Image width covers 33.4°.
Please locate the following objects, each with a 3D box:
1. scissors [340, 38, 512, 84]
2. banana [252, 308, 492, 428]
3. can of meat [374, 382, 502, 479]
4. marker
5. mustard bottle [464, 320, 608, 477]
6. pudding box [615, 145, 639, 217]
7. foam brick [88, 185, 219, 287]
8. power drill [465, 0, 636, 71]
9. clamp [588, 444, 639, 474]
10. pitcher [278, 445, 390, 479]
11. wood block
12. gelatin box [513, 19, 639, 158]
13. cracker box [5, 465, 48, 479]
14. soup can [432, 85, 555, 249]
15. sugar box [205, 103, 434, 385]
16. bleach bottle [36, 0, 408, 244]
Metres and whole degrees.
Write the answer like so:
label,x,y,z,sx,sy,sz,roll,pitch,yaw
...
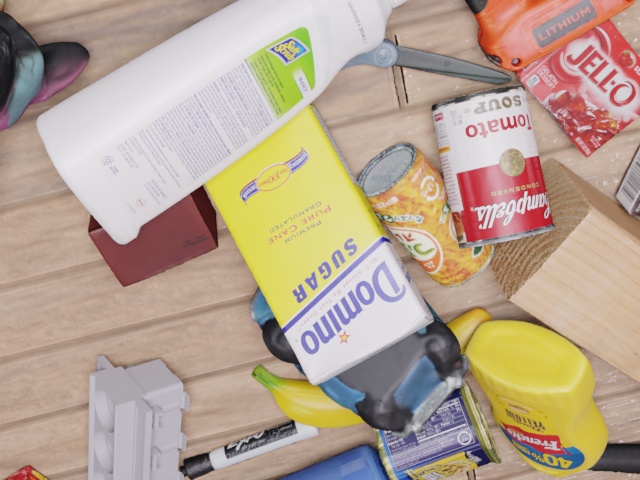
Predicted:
label,x,y,z,sx,sy,sz,roll,pitch,yaw
scissors,0.027,-0.117,0.743,0.201,0.016,0.096,24,115,-20
banana,0.049,0.111,0.862,0.198,0.037,0.069,-16,122,1
can of meat,0.096,0.164,0.870,0.084,0.057,0.102,-22,155,7
marker,-0.060,0.174,0.892,0.121,0.020,0.020,-20,120,3
mustard bottle,0.183,0.141,0.864,0.058,0.096,0.191,-57,143,-23
pudding box,0.287,-0.062,0.798,0.090,0.039,0.114,16,116,-17
foam brick,-0.117,-0.012,0.760,0.078,0.051,0.053,-22,121,4
power drill,0.129,-0.218,0.678,0.184,0.057,0.187,-29,116,13
clamp,0.346,0.216,0.965,0.210,0.036,0.164,-21,120,4
pitcher,-0.038,0.278,0.891,0.243,0.145,0.149,-26,134,3
wood block,0.234,0.038,0.817,0.206,0.091,0.090,31,110,-22
gelatin box,0.191,-0.114,0.759,0.073,0.030,0.089,-40,118,14
cracker box,-0.276,0.297,0.818,0.164,0.214,0.072,-35,117,11
soup can,0.120,-0.050,0.742,0.068,0.068,0.102,-12,91,-2
sugar box,-0.005,0.001,0.733,0.093,0.048,0.176,-31,79,9
bleach bottle,-0.049,-0.101,0.686,0.251,0.068,0.102,-31,144,-1
